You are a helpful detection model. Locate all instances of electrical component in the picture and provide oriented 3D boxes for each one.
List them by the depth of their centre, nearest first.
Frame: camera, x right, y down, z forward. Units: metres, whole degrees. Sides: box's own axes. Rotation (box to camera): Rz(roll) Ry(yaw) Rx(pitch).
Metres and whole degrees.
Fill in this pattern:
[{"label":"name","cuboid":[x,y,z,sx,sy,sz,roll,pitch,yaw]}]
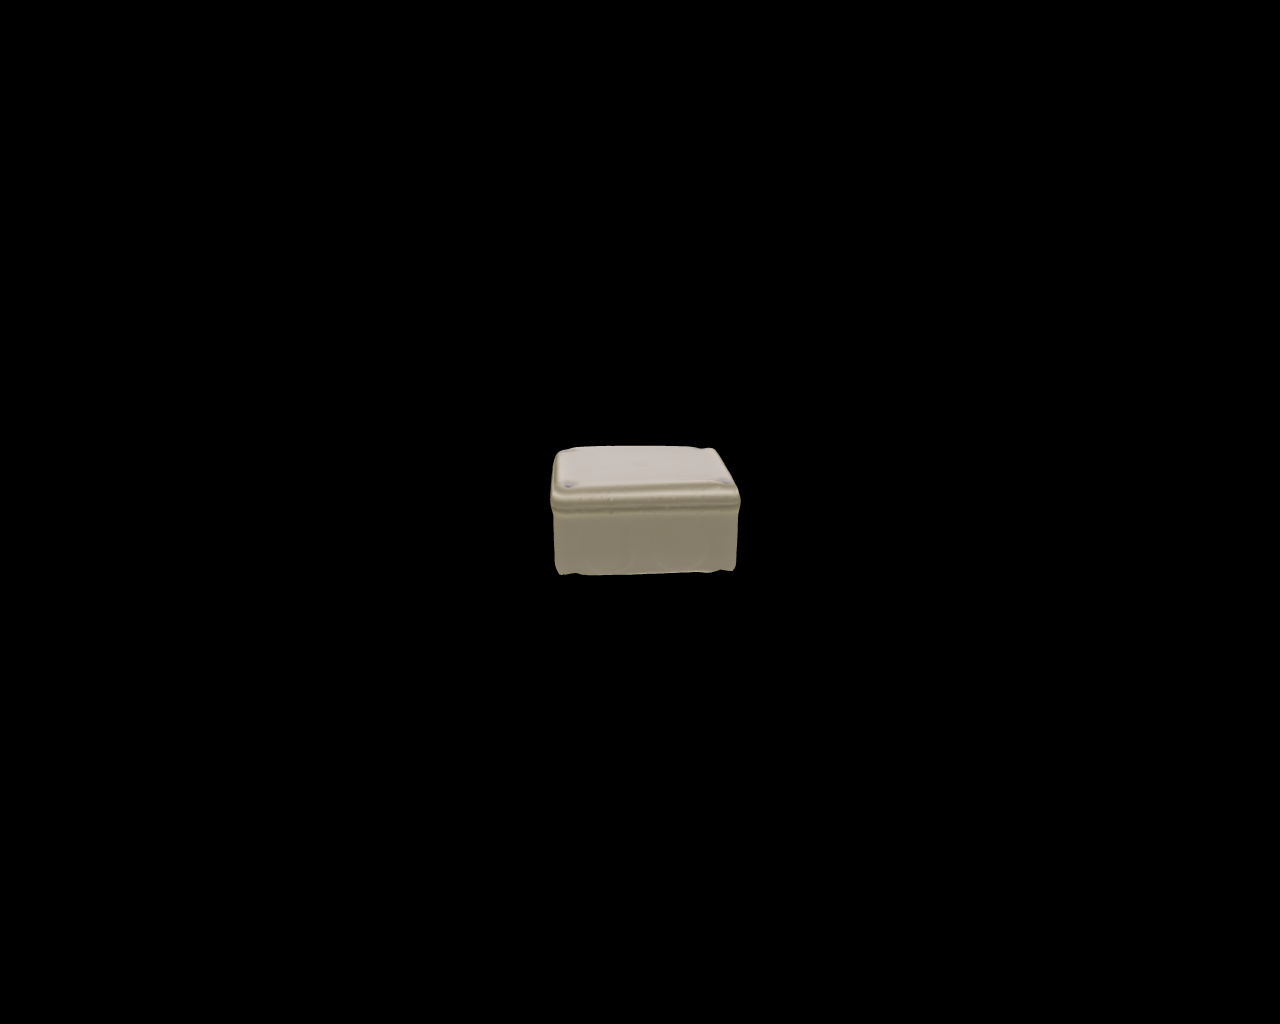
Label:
[{"label":"electrical component","cuboid":[0.001,-0.003,0.650,0.109,0.056,0.109,-1,16,-4]}]
